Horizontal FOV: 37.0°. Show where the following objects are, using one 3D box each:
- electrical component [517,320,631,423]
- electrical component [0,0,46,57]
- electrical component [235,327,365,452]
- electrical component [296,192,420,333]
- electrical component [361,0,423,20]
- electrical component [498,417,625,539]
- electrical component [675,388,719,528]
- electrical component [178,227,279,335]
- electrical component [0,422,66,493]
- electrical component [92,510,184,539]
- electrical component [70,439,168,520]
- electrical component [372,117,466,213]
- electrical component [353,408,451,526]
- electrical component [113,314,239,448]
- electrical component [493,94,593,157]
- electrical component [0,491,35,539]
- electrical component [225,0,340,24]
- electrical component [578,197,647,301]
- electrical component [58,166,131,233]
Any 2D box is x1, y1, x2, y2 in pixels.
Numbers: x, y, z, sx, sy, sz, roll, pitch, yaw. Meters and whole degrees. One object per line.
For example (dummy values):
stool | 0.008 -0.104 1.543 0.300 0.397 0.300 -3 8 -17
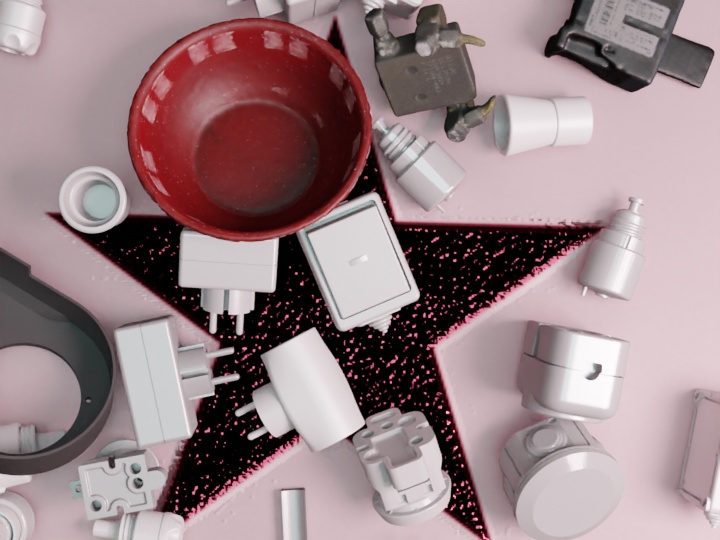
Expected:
electrical component | 0.145 0.070 0.743 0.054 0.095 0.059 11 91 -5
electrical component | -0.234 -0.181 0.742 0.035 0.035 0.061 13 88 -4
electrical component | -0.049 0.092 0.756 0.079 0.043 0.077 -28 89 6
electrical component | 0.000 0.000 0.748 0.062 0.061 0.096 -23 93 -3
electrical component | 0.024 -0.219 0.745 0.062 0.061 0.096 25 89 -4
electrical component | 0.139 0.146 0.753 0.080 0.051 0.080 -8 121 -13
electrical component | 0.271 0.139 0.770 0.061 0.062 0.096 11 91 -4
electrical component | -0.092 0.008 0.750 0.066 0.047 0.076 4 102 -4
electrical component | -0.234 0.126 0.745 0.062 0.048 0.048 -13 92 -11
electrical component | -0.156 0.185 0.756 0.061 0.035 0.035 8 91 -2
electrical component | -0.165 0.144 0.743 0.066 0.055 0.048 -10 92 -4
electrical component | 0.039 -0.077 0.760 0.078 0.040 0.040 45 88 -4
electrical component | 0.031 0.140 0.751 0.058 0.078 0.057 -20 111 -5
electrical component | -0.123 0.072 0.748 0.076 0.047 0.083 -12 92 -3
electrical component | 0.132 -0.105 0.766 0.065 0.044 0.044 -4 92 -8
electrical component | -0.249 0.177 0.735 0.043 0.062 0.043 0 91 -4
electrical component | -0.056 -0.196 0.738 0.077 0.066 0.047 -18 92 -3
electrical component | 0.186 -0.014 0.771 0.040 0.040 0.078 20 90 -4
electrical component | -0.177 -0.047 0.733 0.044 0.065 0.044 0 91 -5
